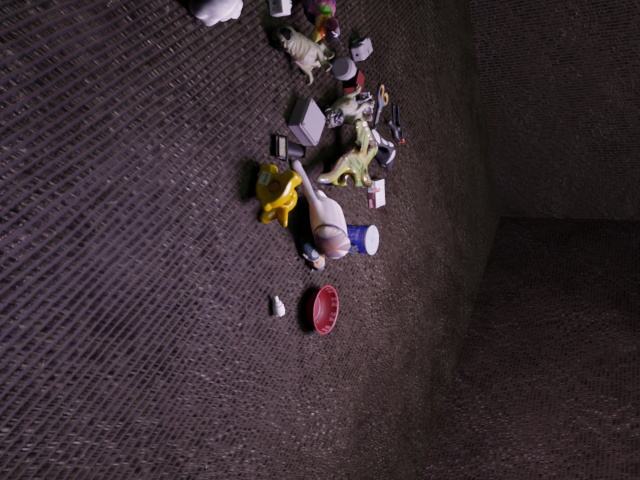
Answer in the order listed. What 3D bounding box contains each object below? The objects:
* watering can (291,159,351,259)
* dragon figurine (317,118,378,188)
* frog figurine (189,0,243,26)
[{"bbox_3d":[0.005,-0.082,1.628,0.341,0.103,0.230,50,21,-41],"label":"watering can"},{"bbox_3d":[0.109,-0.296,1.758,0.411,0.122,0.242,-3,102,-65],"label":"dragon figurine"},{"bbox_3d":[-0.235,-0.566,1.227,0.137,0.124,0.157,-50,153,1],"label":"frog figurine"}]
